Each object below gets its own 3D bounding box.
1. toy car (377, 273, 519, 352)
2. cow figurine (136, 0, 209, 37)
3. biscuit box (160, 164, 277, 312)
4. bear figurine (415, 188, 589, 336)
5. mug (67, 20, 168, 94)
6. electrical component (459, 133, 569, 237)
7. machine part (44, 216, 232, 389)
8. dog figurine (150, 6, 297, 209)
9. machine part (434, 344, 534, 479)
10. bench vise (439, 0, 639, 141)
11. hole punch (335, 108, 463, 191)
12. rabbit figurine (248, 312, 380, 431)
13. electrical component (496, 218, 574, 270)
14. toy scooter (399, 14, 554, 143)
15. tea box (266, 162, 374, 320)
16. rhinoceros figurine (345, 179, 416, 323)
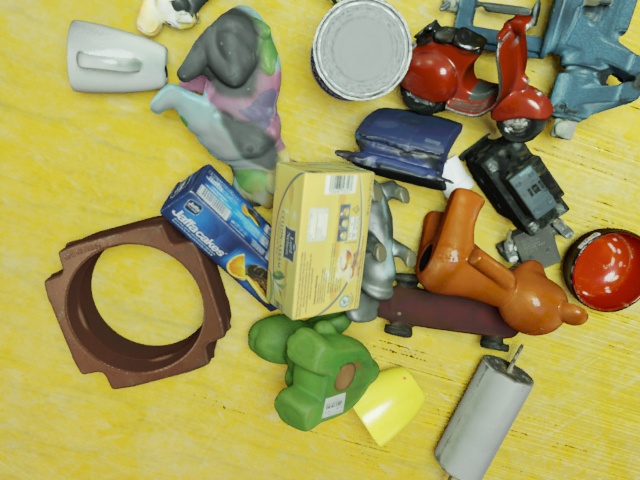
[{"bbox_3d":[0.176,0.098,0.738,0.202,0.053,0.089,7,88,-3],"label":"toy car"},{"bbox_3d":[-0.148,-0.304,0.620,0.098,0.068,0.167,22,112,-15],"label":"cow figurine"},{"bbox_3d":[-0.099,0.002,0.668,0.063,0.059,0.202,-27,120,31],"label":"biscuit box"},{"bbox_3d":[0.224,0.037,0.667,0.196,0.120,0.132,18,69,-3],"label":"bear figurine"},{"bbox_3d":[-0.233,-0.210,0.627,0.107,0.110,0.080,1,103,-15],"label":"mug"},{"bbox_3d":[0.238,-0.070,0.658,0.058,0.134,0.115,-39,100,8],"label":"electrical component"},{"bbox_3d":[-0.230,0.078,0.704,0.202,0.087,0.200,-15,103,3],"label":"machine part"},{"bbox_3d":[-0.071,-0.136,0.642,0.219,0.108,0.191,41,119,-15],"label":"dog figurine"},{"bbox_3d":[0.232,0.254,0.766,0.079,0.079,0.243,21,101,-7],"label":"machine part"},{"bbox_3d":[0.259,-0.237,0.632,0.241,0.129,0.223,16,113,15],"label":"bench vise"},{"bbox_3d":[0.105,-0.114,0.643,0.142,0.115,0.092,20,99,18],"label":"hole punch"},{"bbox_3d":[-0.016,0.138,0.702,0.159,0.170,0.121,-12,115,-41],"label":"rabbit figurine"},{"bbox_3d":[0.287,0.008,0.724,0.102,0.045,0.078,-18,102,2],"label":"electrical component"},{"bbox_3d":[0.167,-0.188,0.578,0.184,0.135,0.075,27,60,24],"label":"toy scooter"},{"bbox_3d":[-0.001,-0.002,0.621,0.098,0.068,0.169,-3,109,-33],"label":"tea box"},{"bbox_3d":[0.058,0.011,0.686,0.073,0.112,0.190,-1,92,-43],"label":"rhinoceros figurine"}]
